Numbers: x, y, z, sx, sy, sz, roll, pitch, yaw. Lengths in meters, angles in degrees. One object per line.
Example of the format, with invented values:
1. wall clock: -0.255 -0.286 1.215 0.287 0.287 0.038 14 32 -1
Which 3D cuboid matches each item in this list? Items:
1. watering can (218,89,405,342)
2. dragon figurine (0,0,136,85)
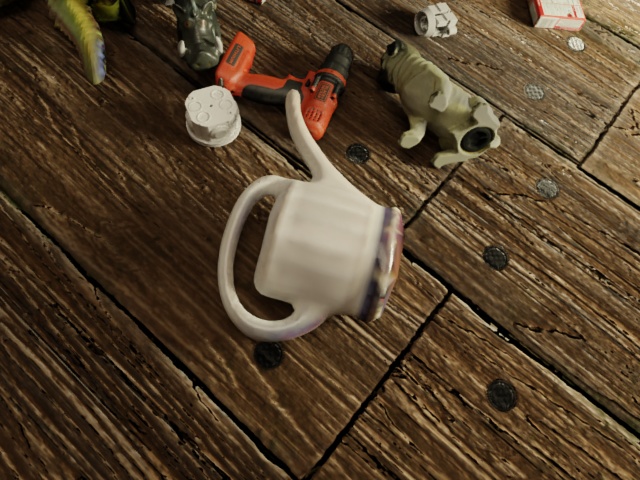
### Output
1. watering can: 0.002 -0.033 0.664 0.224 0.102 0.353 15 69 1
2. dragon figurine: -0.434 -0.395 0.823 0.242 0.120 0.419 -9 62 9
